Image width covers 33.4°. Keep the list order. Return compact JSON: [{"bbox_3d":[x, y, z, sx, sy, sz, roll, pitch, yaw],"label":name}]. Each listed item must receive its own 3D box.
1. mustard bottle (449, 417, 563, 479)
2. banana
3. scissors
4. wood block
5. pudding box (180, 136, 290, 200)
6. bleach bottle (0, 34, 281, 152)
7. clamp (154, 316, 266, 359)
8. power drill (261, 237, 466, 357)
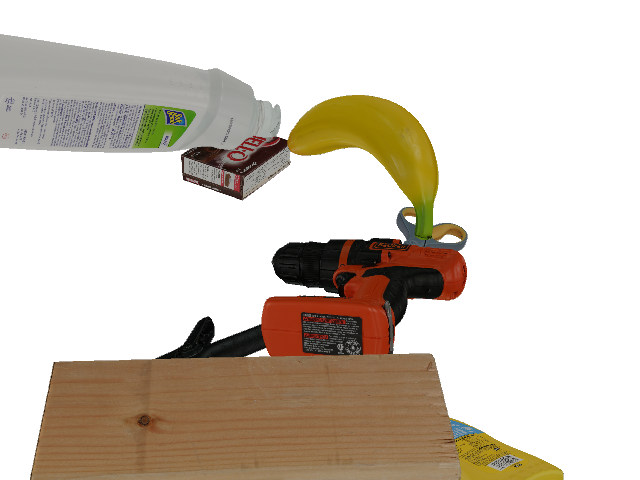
[{"bbox_3d":[0.128,0.210,1.018,0.096,0.058,0.192,-15,24,-38],"label":"mustard bottle"},{"bbox_3d":[0.029,-0.067,0.737,0.037,0.070,0.198,22,10,-32],"label":"banana"},{"bbox_3d":[0.095,-0.003,1.234,0.096,0.016,0.201,37,31,32],"label":"scissors"},{"bbox_3d":[-0.039,0.122,0.567,0.206,0.090,0.091,0,35,-4],"label":"wood block"},{"bbox_3d":[-0.101,-0.097,1.289,0.090,0.039,0.113,18,37,23],"label":"pudding box"},{"bbox_3d":[-0.158,-0.108,0.881,0.250,0.068,0.103,5,-31,-19],"label":"bleach bottle"},{"bbox_3d":[-0.123,0.124,1.113,0.120,0.039,0.171,-11,20,37],"label":"clamp"},{"bbox_3d":[0.019,0.044,0.918,0.185,0.057,0.187,2,19,21],"label":"power drill"}]
